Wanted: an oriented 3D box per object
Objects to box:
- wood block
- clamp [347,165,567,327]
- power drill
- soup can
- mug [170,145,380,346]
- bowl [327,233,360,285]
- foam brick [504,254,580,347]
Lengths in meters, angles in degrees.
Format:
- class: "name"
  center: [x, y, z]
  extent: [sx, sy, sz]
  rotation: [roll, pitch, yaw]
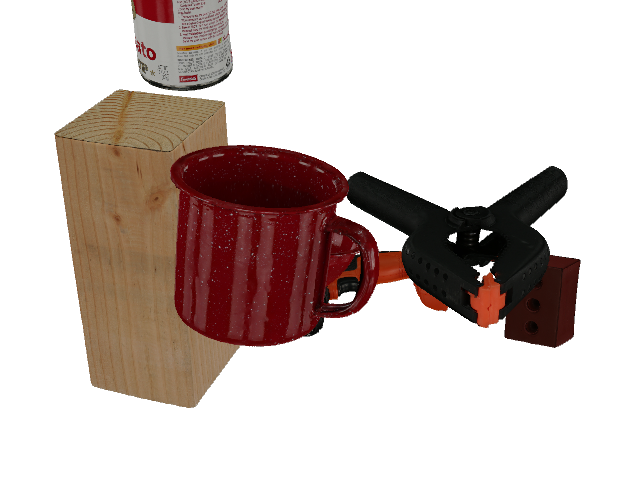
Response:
- class: "wood block"
  center: [-0.120, 0.007, 0.776]
  extent: [0.090, 0.206, 0.090]
  rotation: [9, 31, 19]
- class: "clamp"
  center: [0.091, -0.005, 0.725]
  extent: [0.164, 0.036, 0.210]
  rotation: [0, 25, 8]
- class: "power drill"
  center: [0.051, 0.050, 1.238]
  extent: [0.187, 0.057, 0.184]
  rotation: [-2, 28, 1]
- class: "soup can"
  center: [-0.094, -0.161, 0.720]
  extent: [0.068, 0.102, 0.068]
  rotation: [0, 37, 0]
- class: "mug"
  center: [-0.024, 0.006, 0.564]
  extent: [0.117, 0.081, 0.093]
  rotation: [15, 25, 17]
- class: "bowl"
  center: [-0.040, 0.011, 1.002]
  extent: [0.162, 0.055, 0.162]
  rotation: [10, 17, -3]
- class: "foam brick"
  center: [0.208, 0.055, 0.998]
  extent: [0.053, 0.078, 0.051]
  rotation: [9, 15, 30]
